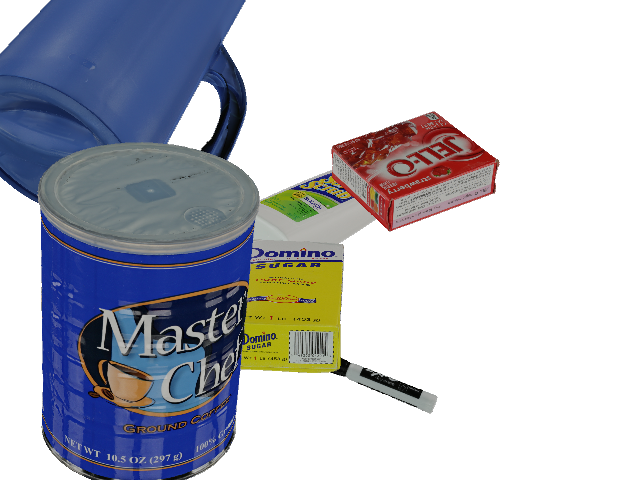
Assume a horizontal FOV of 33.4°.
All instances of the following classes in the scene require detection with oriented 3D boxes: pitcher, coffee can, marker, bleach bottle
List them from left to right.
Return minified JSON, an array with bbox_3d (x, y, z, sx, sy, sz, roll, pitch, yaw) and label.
[{"bbox_3d":[-0.132,-0.136,0.778,0.145,0.242,0.149,5,-41,27],"label":"pitcher"},{"bbox_3d":[-0.087,0.035,0.532,0.102,0.140,0.103,6,29,-3],"label":"coffee can"},{"bbox_3d":[0.023,-0.051,1.300,0.250,0.068,0.103,-30,44,-33],"label":"bleach bottle"},{"bbox_3d":[0.058,0.142,1.069,0.121,0.020,0.020,21,5,13],"label":"marker"}]

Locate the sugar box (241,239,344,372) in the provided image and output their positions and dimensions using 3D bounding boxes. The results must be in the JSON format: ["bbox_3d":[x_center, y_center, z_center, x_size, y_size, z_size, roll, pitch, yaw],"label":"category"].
[{"bbox_3d":[-0.028,0.048,0.877,0.093,0.048,0.176,3,23,1],"label":"sugar box"}]

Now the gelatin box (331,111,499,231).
[{"bbox_3d":[0.063,-0.049,0.717,0.089,0.030,0.073,-20,42,-23],"label":"gelatin box"}]
